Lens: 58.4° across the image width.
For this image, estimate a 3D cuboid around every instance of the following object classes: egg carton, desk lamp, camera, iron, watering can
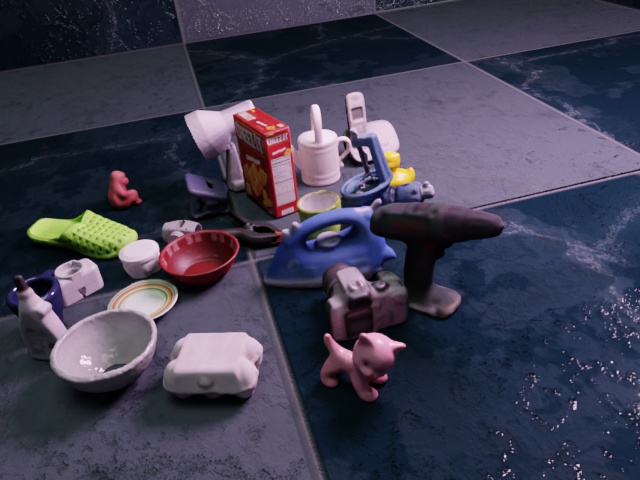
[{"bbox_3d":[-0.166,0.199,0.897,0.150,0.069,0.107,-3,33,5],"label":"egg carton"},{"bbox_3d":[-0.219,-0.237,1.439,0.203,0.214,0.117,-13,34,-10],"label":"desk lamp"},{"bbox_3d":[0.066,0.087,1.002,0.143,0.101,0.136,-14,34,-12],"label":"camera"},{"bbox_3d":[0.010,0.004,1.100,0.258,0.142,0.118,-12,34,-9],"label":"iron"},{"bbox_3d":[-0.013,-0.238,1.425,0.173,0.194,0.100,-19,35,-19],"label":"watering can"}]

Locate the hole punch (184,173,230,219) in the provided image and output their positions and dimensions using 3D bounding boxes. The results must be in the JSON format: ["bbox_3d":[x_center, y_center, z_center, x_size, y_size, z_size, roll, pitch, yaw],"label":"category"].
[{"bbox_3d":[-0.270,-0.115,1.373,0.101,0.091,0.108,-14,34,-12],"label":"hole punch"}]

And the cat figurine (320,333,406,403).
[{"bbox_3d":[0.061,0.174,0.855,0.127,0.118,0.067,13,38,26],"label":"cat figurine"}]

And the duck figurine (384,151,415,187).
[{"bbox_3d":[0.178,-0.174,1.396,0.104,0.086,0.077,0,34,9],"label":"duck figurine"}]

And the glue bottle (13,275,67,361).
[{"bbox_3d":[-0.472,0.129,0.957,0.078,0.173,0.037,2,34,12],"label":"glue bottle"}]

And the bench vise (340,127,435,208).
[{"bbox_3d":[0.136,-0.139,1.226,0.207,0.220,0.121,-4,33,3],"label":"bench vise"}]

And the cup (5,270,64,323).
[{"bbox_3d":[-0.506,0.119,1.050,0.091,0.095,0.117,-4,33,3],"label":"cup"}]

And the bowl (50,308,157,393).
[{"bbox_3d":[-0.341,0.191,0.932,0.167,0.075,0.167,-4,33,3],"label":"bowl"}]

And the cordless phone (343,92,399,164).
[{"bbox_3d":[0.131,-0.305,1.512,0.148,0.185,0.094,-20,35,-20],"label":"cordless phone"}]

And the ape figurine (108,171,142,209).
[{"bbox_3d":[-0.496,-0.130,1.431,0.076,0.092,0.077,-21,36,-21],"label":"ape figurine"}]

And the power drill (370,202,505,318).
[{"bbox_3d":[0.194,0.025,0.976,0.228,0.209,0.076,16,39,30],"label":"power drill"}]
